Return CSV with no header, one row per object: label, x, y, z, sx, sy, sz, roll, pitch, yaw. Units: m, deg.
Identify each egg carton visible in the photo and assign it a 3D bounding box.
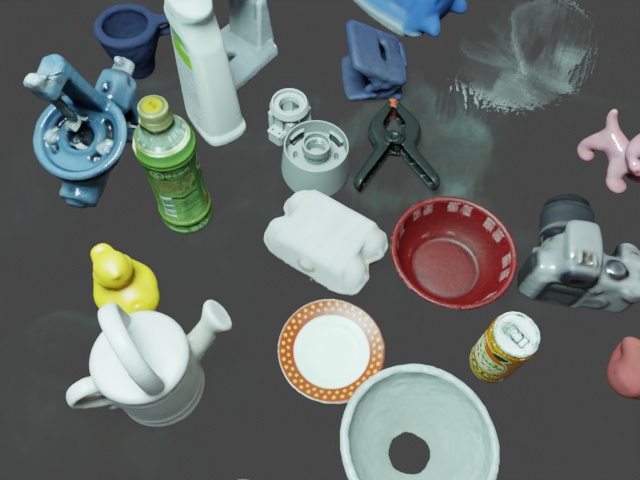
egg carton,0.007,0.003,0.743,0.150,0.069,0.107,29,64,13

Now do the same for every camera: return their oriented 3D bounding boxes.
camera,0.338,0.009,0.736,0.143,0.101,0.137,10,61,3

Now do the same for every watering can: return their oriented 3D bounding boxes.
watering can,-0.179,0.120,0.600,0.100,0.194,0.173,35,66,16

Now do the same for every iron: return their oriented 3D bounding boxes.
iron,0.125,-0.456,0.957,0.257,0.141,0.119,38,67,17

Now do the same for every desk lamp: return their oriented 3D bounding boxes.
desk lamp,-0.110,-0.367,0.858,0.117,0.213,0.203,32,65,15

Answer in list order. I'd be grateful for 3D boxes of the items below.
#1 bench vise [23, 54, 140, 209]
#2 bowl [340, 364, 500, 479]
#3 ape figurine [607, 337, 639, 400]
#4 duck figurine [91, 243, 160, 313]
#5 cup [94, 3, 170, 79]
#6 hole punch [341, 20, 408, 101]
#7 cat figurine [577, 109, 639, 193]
bench vise,-0.311,-0.175,0.741,0.121,0.220,0.207,-2,61,-3
bowl,0.102,0.225,0.623,0.167,0.075,0.167,1,61,-2
ape figurine,0.384,0.146,0.668,0.076,0.092,0.077,-16,63,-10
duck figurine,-0.244,0.049,0.698,0.078,0.086,0.104,-33,68,-18
cup,-0.275,-0.301,0.882,0.118,0.095,0.091,-18,63,-12
hole punch,0.086,-0.281,0.889,0.101,0.091,0.108,-4,62,-4
cat figurine,0.444,-0.130,0.806,0.067,0.118,0.127,-27,66,-16
